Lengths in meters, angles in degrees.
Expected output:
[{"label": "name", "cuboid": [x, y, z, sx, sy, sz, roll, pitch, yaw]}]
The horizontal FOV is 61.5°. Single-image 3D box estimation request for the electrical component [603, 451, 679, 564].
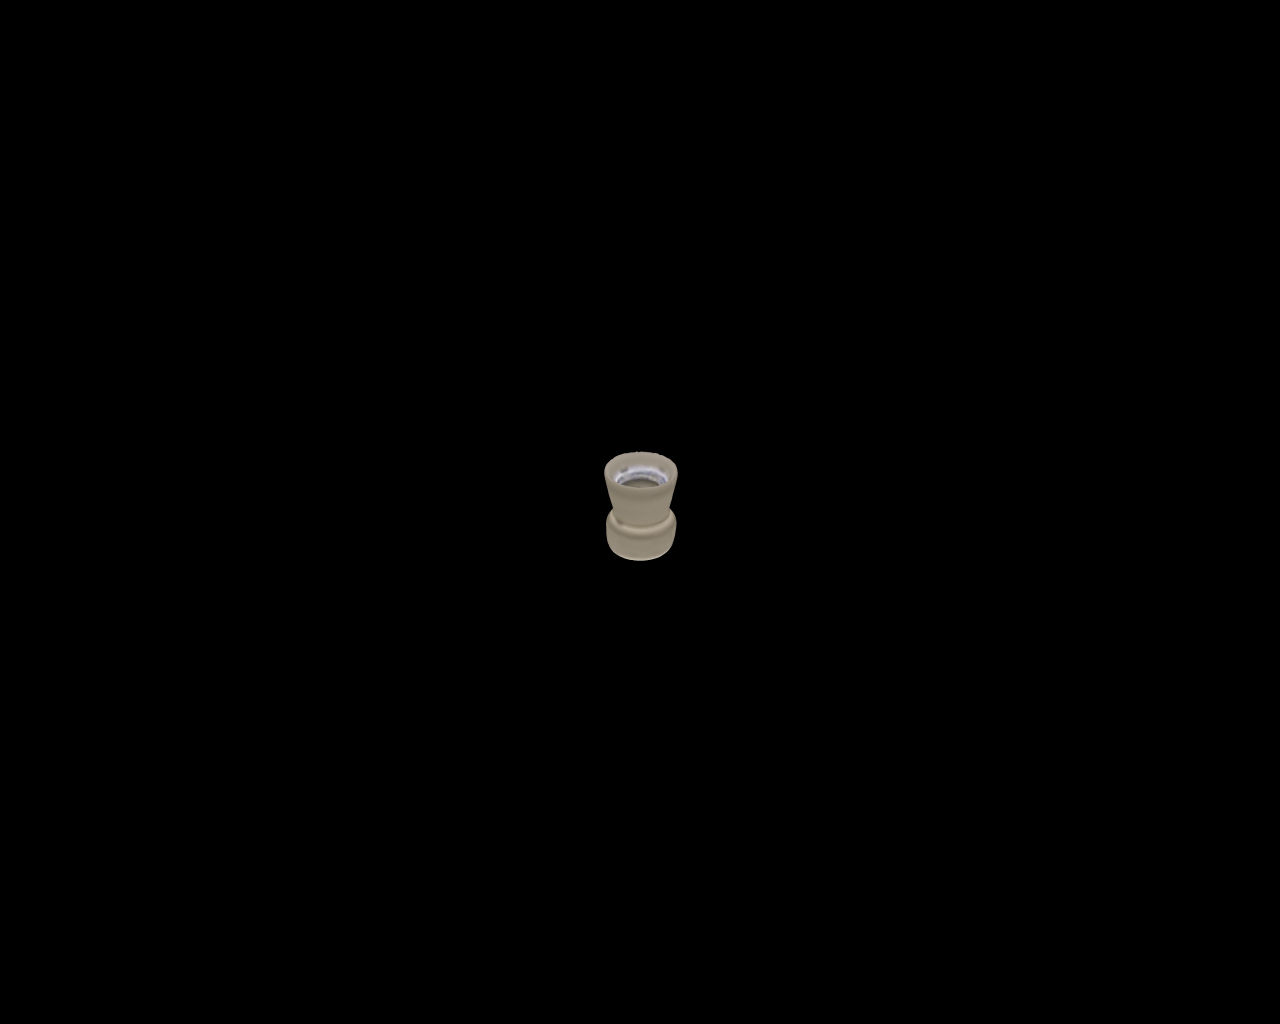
[{"label": "electrical component", "cuboid": [0.001, -0.003, 0.650, 0.045, 0.055, 0.045, 0, 33, 0]}]
